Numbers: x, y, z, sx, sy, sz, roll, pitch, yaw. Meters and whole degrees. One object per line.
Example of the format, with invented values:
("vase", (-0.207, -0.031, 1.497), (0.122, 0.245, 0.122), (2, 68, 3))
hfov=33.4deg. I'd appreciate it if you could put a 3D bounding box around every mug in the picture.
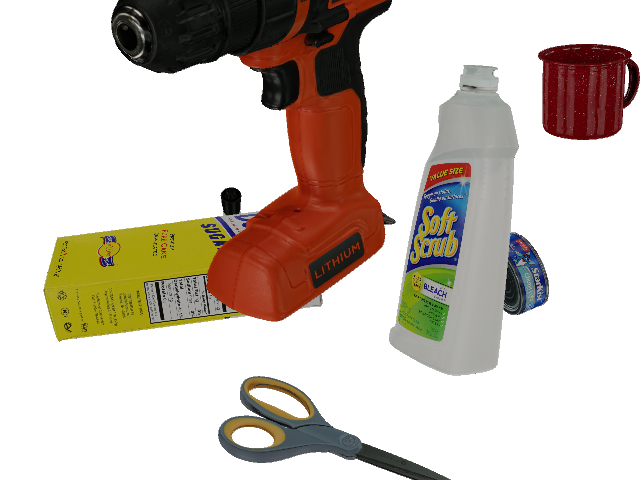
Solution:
("mug", (0.282, -0.156, 1.109), (0.117, 0.081, 0.093), (-15, 25, -24))

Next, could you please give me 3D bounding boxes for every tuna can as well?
("tuna can", (0.209, 0.037, 1.156), (0.033, 0.086, 0.086), (-21, 6, -16))

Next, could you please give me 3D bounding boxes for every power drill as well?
("power drill", (-0.019, -0.058, 0.504), (0.057, 0.188, 0.184), (25, 39, 31))

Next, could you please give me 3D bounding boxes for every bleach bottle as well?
("bleach bottle", (0.115, -0.020, 0.894), (0.067, 0.251, 0.103), (-4, 16, -31))

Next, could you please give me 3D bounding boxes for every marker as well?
("marker", (-0.083, -0.008, 1.014), (0.020, 0.020, 0.121), (0, -38, -3))

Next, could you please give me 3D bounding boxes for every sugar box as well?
("sugar box", (-0.092, 0.020, 0.724), (0.176, 0.048, 0.093), (-10, 24, -4))

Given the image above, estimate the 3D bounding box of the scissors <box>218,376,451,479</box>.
("scissors", (0.004, 0.169, 0.839), (0.202, 0.016, 0.096), (28, 42, 30))
